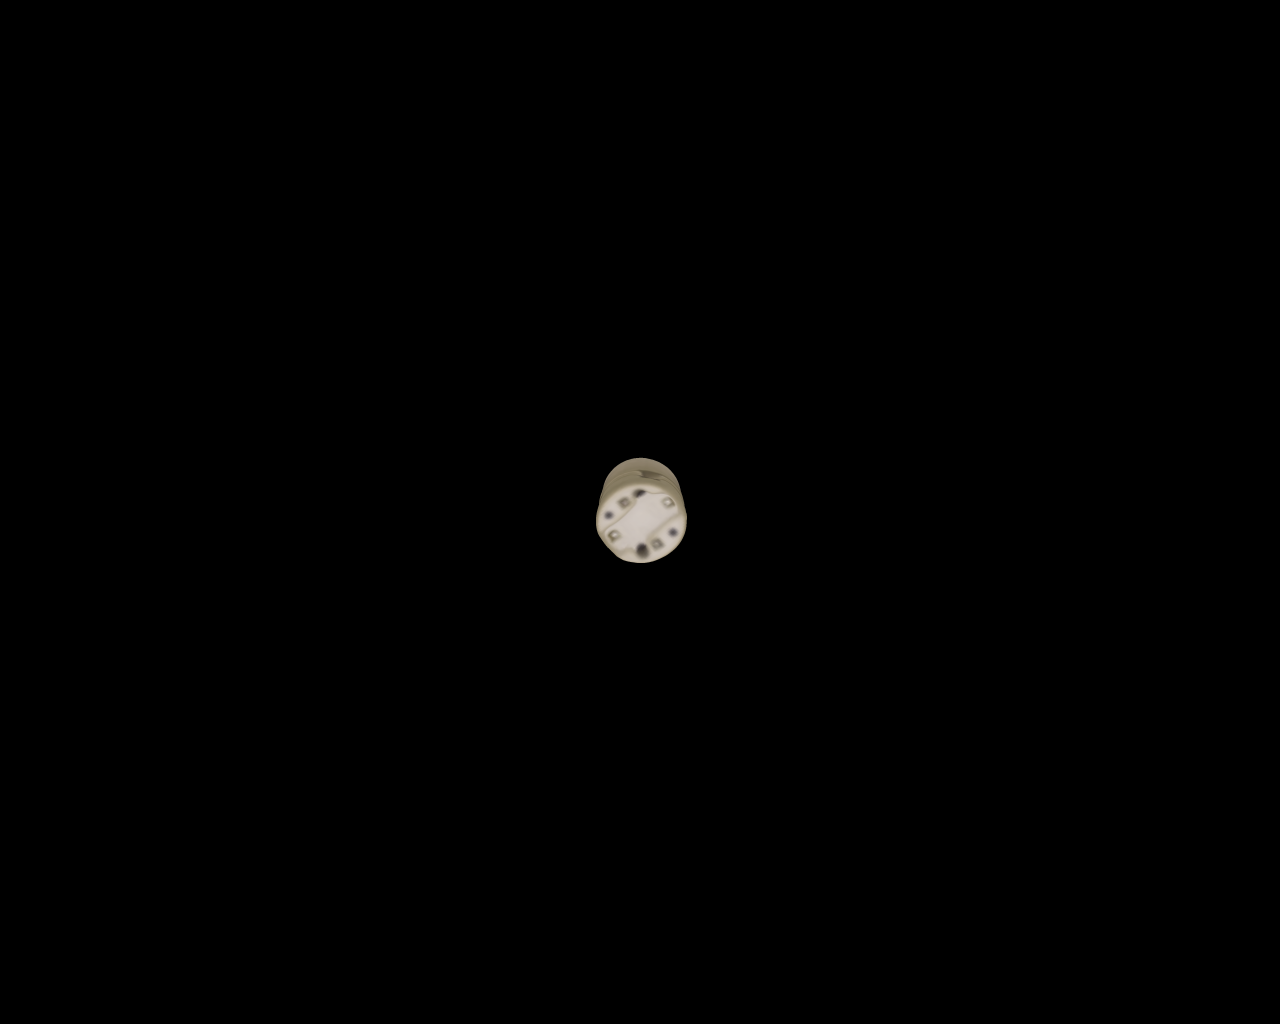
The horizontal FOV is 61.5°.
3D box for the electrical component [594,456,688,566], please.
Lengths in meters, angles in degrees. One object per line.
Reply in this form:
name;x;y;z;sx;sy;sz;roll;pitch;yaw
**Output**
electrical component;0.001;-0.003;0.650;0.055;0.055;0.047;0;25;0
